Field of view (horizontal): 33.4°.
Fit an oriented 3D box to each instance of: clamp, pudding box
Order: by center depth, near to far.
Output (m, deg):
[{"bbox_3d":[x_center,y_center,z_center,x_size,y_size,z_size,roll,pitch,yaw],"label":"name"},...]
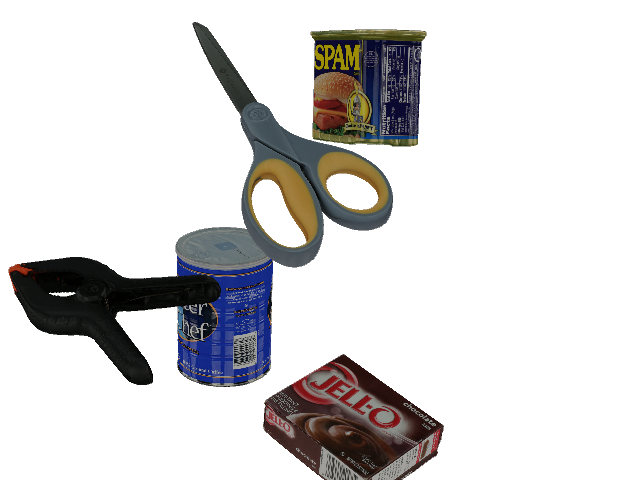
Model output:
[{"bbox_3d":[0.025,0.146,0.835,0.089,0.039,0.114,-27,48,-38],"label":"pudding box"},{"bbox_3d":[-0.168,0.047,0.858,0.172,0.039,0.120,23,38,24],"label":"clamp"}]

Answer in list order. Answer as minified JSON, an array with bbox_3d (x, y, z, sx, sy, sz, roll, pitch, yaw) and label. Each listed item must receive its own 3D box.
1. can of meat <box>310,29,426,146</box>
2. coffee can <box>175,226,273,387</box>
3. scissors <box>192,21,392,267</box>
[{"bbox_3d":[0.034,-0.116,0.810,0.057,0.084,0.102,-4,11,-29],"label":"can of meat"},{"bbox_3d":[-0.101,0.069,1.129,0.103,0.140,0.103,2,22,-1],"label":"coffee can"},{"bbox_3d":[-0.018,-0.068,0.642,0.096,0.202,0.016,-5,-38,-11],"label":"scissors"}]
